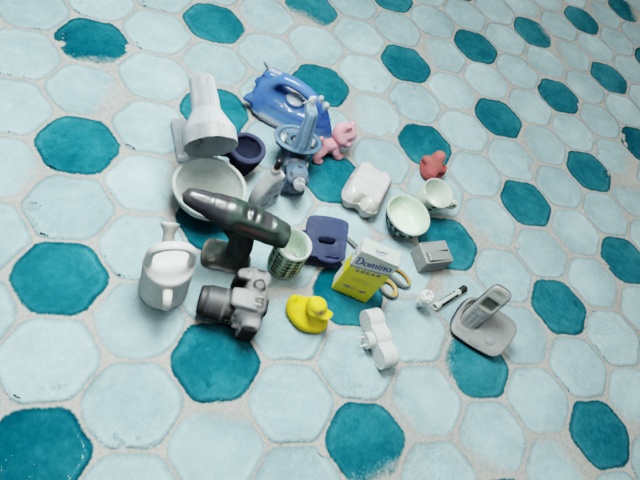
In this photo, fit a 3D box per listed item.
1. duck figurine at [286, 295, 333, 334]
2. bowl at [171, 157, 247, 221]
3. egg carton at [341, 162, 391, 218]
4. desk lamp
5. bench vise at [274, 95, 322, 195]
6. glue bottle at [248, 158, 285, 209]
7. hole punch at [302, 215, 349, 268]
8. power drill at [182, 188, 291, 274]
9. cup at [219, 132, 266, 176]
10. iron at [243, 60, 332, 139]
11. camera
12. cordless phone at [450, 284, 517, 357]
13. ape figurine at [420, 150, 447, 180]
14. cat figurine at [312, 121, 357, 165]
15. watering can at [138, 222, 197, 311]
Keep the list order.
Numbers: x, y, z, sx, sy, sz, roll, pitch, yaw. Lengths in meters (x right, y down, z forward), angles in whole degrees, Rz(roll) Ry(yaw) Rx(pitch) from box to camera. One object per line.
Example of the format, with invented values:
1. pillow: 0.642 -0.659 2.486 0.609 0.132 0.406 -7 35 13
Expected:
1. duck figurine: -0.019 0.148 1.234 0.104 0.086 0.078 34 54 0
2. bowl: -0.253 -0.104 1.298 0.168 0.074 0.167 11 57 -16
3. egg carton: 0.119 -0.132 1.472 0.107 0.069 0.150 30 54 -3
4. desk lamp: -0.269 -0.256 1.298 0.118 0.213 0.203 -5 63 -25
5. bench vise: -0.035 -0.222 1.370 0.122 0.219 0.207 -10 65 -27
6. glue bottle: -0.113 -0.132 1.312 0.078 0.173 0.037 -30 74 -33
7. hole punch: 0.012 0.005 1.331 0.109 0.091 0.101 8 58 -18
8. power drill: -0.184 -0.014 1.189 0.230 0.208 0.075 14 56 -14
9. cup: -0.195 -0.194 1.364 0.118 0.095 0.091 -6 63 -25
10. iron: -0.060 -0.362 1.494 0.258 0.141 0.119 26 54 -6
11. camera: -0.177 0.118 1.178 0.137 0.100 0.143 15 56 -13
12. cordless phone: 0.403 0.182 1.327 0.147 0.185 0.094 30 54 -3
13. ape figurine: 0.320 -0.213 1.590 0.078 0.092 0.076 40 54 5
14. cat figurine: 0.041 -0.264 1.490 0.128 0.117 0.067 -19 69 -30
15. watering can: -0.297 0.046 1.115 0.101 0.194 0.172 -17 68 -30
